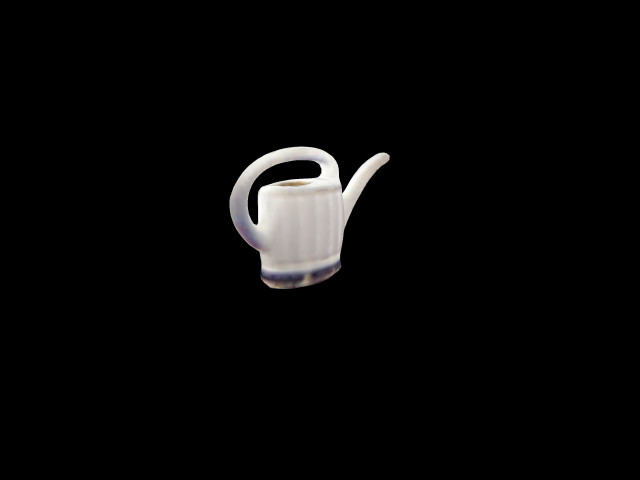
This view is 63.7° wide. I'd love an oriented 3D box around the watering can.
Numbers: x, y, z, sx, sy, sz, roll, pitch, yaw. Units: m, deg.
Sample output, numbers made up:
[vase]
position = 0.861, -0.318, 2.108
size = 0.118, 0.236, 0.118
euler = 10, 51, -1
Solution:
[watering can]
position = 0.003, -0.043, 0.850
size = 0.350, 0.222, 0.104
euler = -12, 16, -42
